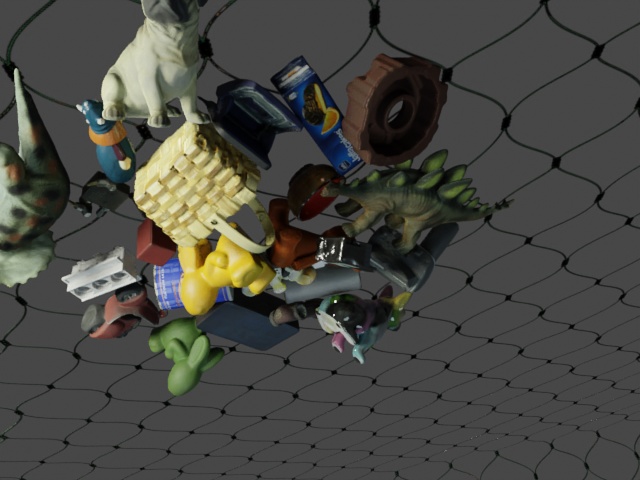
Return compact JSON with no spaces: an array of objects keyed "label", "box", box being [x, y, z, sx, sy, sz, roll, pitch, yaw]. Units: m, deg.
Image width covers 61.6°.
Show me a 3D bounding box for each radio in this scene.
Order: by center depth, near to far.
[{"label":"radio","box":[-0.169,0.178,1.248,0.131,0.073,0.229,-36,134,28]}]

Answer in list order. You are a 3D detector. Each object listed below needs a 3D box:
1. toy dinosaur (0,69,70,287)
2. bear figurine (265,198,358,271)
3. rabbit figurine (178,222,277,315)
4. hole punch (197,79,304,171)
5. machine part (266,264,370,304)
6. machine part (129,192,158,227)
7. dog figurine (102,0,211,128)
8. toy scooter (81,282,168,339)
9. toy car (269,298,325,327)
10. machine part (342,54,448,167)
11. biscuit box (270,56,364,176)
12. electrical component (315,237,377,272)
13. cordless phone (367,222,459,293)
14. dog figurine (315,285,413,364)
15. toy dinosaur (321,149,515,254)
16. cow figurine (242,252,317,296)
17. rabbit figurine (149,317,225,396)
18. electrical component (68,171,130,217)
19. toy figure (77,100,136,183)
[{"label":"toy dinosaur","box":[-0.470,-0.065,0.841,0.405,0.131,0.192,-42,146,25]},{"label":"bear figurine","box":[-0.003,-0.001,1.038,0.196,0.120,0.131,-1,137,-17]},{"label":"rabbit figurine","box":[-0.193,0.058,0.981,0.173,0.162,0.122,-43,170,8]},{"label":"hole punch","box":[-0.099,-0.182,0.797,0.142,0.116,0.092,32,105,-39]},{"label":"machine part","box":[0.002,0.087,1.178,0.243,0.079,0.079,-12,141,-2]},{"label":"machine part","box":[-0.268,-0.044,0.955,0.138,0.084,0.039,20,101,-49]},{"label":"dog figurine","box":[-0.225,-0.254,0.708,0.173,0.121,0.190,10,110,19]},{"label":"toy scooter","box":[-0.413,0.161,1.162,0.184,0.075,0.135,-37,137,21]},{"label":"toy car","box":[-0.027,0.160,1.239,0.089,0.053,0.202,-26,166,38]},{"label":"machine part","box":[0.115,-0.199,0.832,0.179,0.056,0.179,-20,133,-23]},{"label":"biscuit box","box":[0.004,-0.188,0.846,0.063,0.059,0.202,-36,139,6]},{"label":"electrical component","box":[0.058,0.027,0.980,0.119,0.047,0.075,13,172,-38]},{"label":"cordless phone","box":[0.192,0.003,1.124,0.184,0.147,0.088,-50,159,-11]},{"label":"dog figurine","box":[0.112,0.158,1.222,0.219,0.109,0.191,-40,118,-29]},{"label":"toy dinosaur","box":[0.191,-0.071,1.012,0.471,0.105,0.198,7,136,-41]},{"label":"cow figurine","box":[-0.095,0.055,1.102,0.167,0.068,0.098,-9,125,18]},{"label":"rabbit figurine","box":[-0.302,0.274,1.249,0.159,0.170,0.121,-23,141,14]},{"label":"electrical component","box":[-0.369,-0.075,0.903,0.102,0.045,0.078,-31,136,22]},{"label":"toy figure","box":[-0.319,-0.153,0.811,0.064,0.058,0.154,13,143,5]}]
